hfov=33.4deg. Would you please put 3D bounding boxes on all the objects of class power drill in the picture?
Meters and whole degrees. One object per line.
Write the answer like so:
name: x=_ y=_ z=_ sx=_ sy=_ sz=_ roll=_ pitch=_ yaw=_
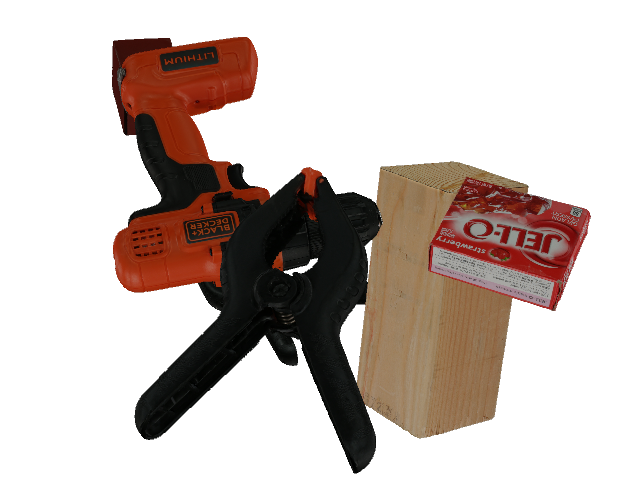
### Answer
power drill: x=-0.064 y=-0.057 z=0.759 sx=0.184 sy=0.188 sz=0.057 roll=-10 pitch=-32 yaw=-9

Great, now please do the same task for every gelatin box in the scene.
gelatin box: x=0.124 y=0.000 z=0.703 sx=0.089 sy=0.030 sz=0.073 roll=17 pitch=47 yaw=18

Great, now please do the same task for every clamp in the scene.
clamp: x=-0.061 y=0.064 z=1.157 sx=0.210 sy=0.036 sz=0.164 roll=16 pitch=32 yaw=25
clamp: x=-0.011 y=0.041 z=0.553 sx=0.120 sy=0.171 sz=0.039 roll=17 pitch=-27 yaw=11

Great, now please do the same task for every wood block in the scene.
wood block: x=0.099 y=0.046 z=0.890 sx=0.090 sy=0.206 sz=0.090 roll=-7 pitch=20 yaw=-36

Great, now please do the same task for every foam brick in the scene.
foam brick: x=-0.150 y=-0.134 z=0.926 sx=0.053 sy=0.051 sz=0.078 roll=-4 pitch=40 yaw=-16
